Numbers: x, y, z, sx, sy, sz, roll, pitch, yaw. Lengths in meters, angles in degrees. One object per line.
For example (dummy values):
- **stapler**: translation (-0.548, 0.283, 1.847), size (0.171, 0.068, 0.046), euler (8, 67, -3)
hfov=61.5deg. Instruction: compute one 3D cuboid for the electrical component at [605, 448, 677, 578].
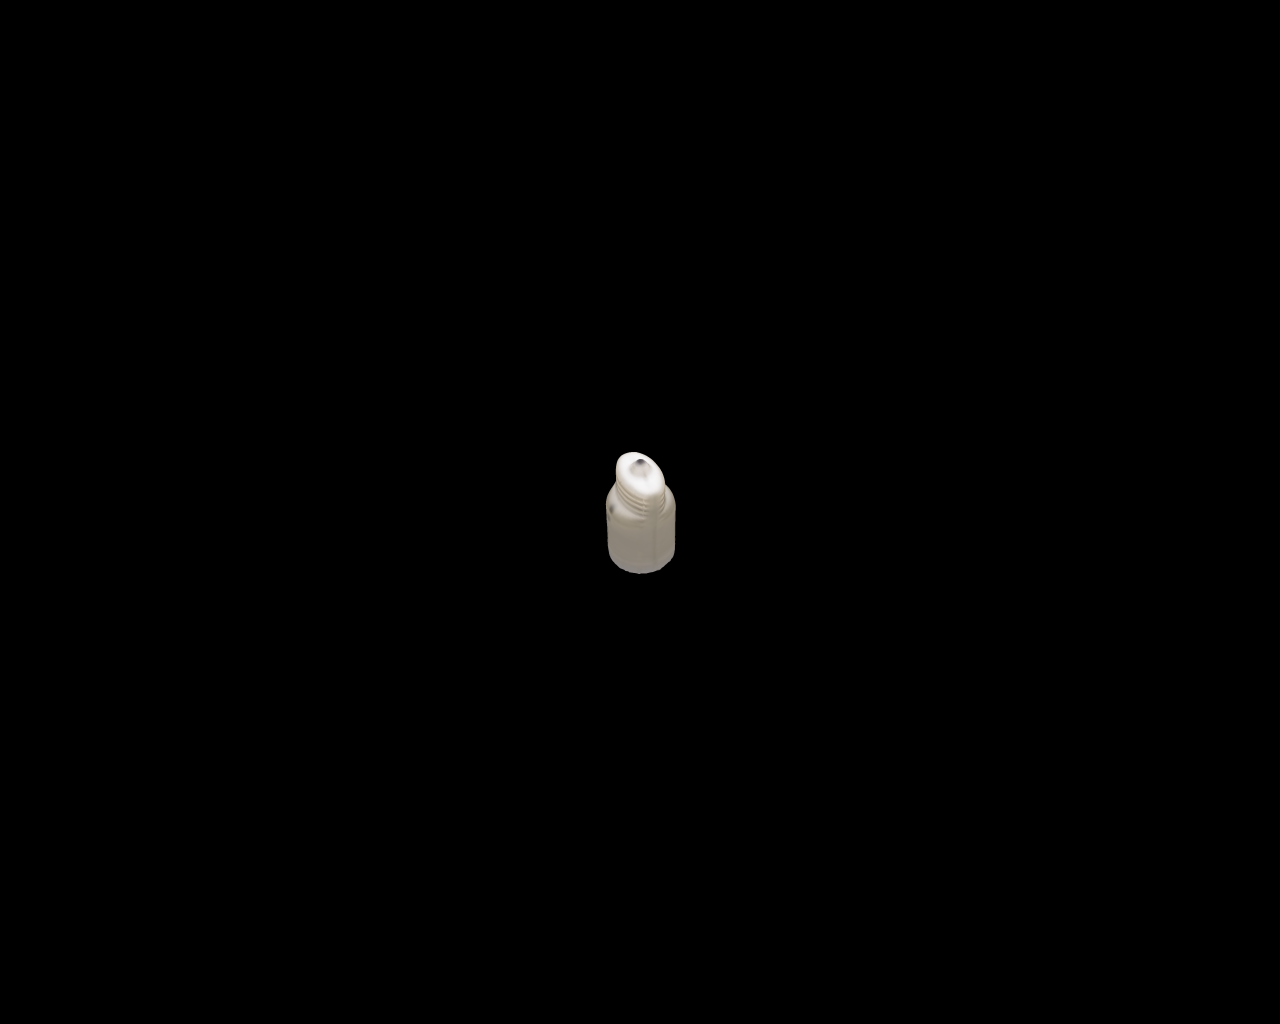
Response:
- **electrical component**: translation (0.001, -0.003, 0.650), size (0.043, 0.043, 0.080), euler (0, -45, 0)
